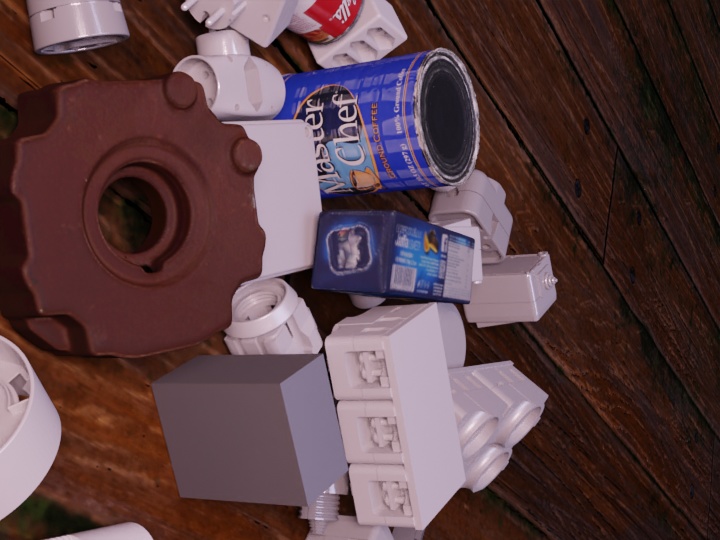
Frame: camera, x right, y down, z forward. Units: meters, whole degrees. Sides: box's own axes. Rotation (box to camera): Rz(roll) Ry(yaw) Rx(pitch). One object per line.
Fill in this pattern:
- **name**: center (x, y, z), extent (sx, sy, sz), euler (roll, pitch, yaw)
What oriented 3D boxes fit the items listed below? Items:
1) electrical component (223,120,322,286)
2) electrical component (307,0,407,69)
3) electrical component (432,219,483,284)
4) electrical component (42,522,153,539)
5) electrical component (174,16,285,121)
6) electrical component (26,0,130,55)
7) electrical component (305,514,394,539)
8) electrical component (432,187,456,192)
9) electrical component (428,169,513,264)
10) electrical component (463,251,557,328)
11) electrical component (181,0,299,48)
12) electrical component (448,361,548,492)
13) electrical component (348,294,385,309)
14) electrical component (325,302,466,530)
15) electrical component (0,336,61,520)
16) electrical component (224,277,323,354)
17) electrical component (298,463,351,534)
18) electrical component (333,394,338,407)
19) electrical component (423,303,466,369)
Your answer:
- **electrical component**: center (-0.079, -0.049, 0.758), extent (0.109, 0.056, 0.108), euler (-15, 100, -58)
- **electrical component**: center (-0.011, -0.208, 0.885), extent (0.047, 0.066, 0.076), euler (23, 38, -56)
- **electrical component**: center (0.065, -0.015, 0.985), extent (0.096, 0.062, 0.061), euler (-4, 91, -59)
- **electrical component**: center (-0.160, 0.172, 0.617), extent (0.081, 0.043, 0.043), euler (6, 82, -58)
- **electrical component**: center (-0.094, -0.144, 0.754), extent (0.077, 0.043, 0.079), euler (-11, 93, -58)
- **electrical component**: center (-0.167, -0.154, 0.627), extent (0.055, 0.055, 0.047), euler (-21, 102, -57)
- **electrical component**: center (0.000, 0.241, 0.856), extent (0.096, 0.062, 0.061), euler (63, 38, -34)
- **electrical component**: center (0.069, -0.106, 1.010), extent (0.047, 0.055, 0.055), euler (18, 72, -53)
- **electrical component**: center (0.113, -0.056, 1.076), extent (0.095, 0.054, 0.059), euler (49, 47, -45)
- **electrical component**: center (0.158, 0.021, 1.102), extent (0.062, 0.096, 0.061), euler (-38, 119, -53)
- **electrical component**: center (-0.091, -0.186, 0.718), extent (0.083, 0.047, 0.075), euler (32, 46, 1)
- **electrical component**: center (0.092, 0.146, 0.966), extent (0.186, 0.060, 0.105), euler (2, 124, -59)
- **electrical component**: center (0.000, 0.000, 0.899), extent (0.044, 0.044, 0.065), euler (-62, 142, -40)
- **electrical component**: center (0.026, 0.109, 0.824), extent (0.089, 0.062, 0.150), euler (-29, 112, -59)
- **electrical component**: center (-0.198, 0.077, 0.516), extent (0.099, 0.099, 0.064), euler (-65, 145, -38)
- **electrical component**: center (-0.066, 0.043, 0.771), extent (0.078, 0.058, 0.057), euler (-58, 137, -43)
- **electrical component**: center (-0.030, 0.162, 0.831), extent (0.043, 0.043, 0.081), euler (23, 68, -56)
- **electrical component**: center (0.016, 0.096, 0.913), extent (0.079, 0.043, 0.077), euler (58, 42, -39)
- **electrical component**: center (0.061, 0.068, 0.981), extent (0.080, 0.051, 0.080), euler (9, 80, -58)
